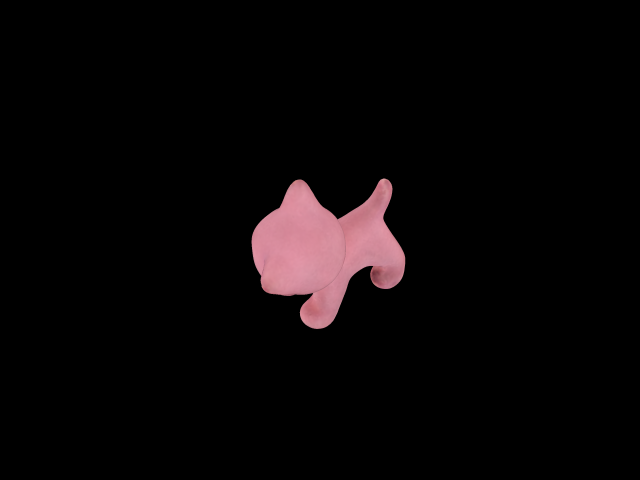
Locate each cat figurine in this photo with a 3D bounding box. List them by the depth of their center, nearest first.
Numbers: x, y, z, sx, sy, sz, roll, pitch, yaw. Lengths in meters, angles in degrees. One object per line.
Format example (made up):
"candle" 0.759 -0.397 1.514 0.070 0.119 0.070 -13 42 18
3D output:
"cat figurine" 0.004 0.001 0.400 0.128 0.118 0.067 -31 58 -22
